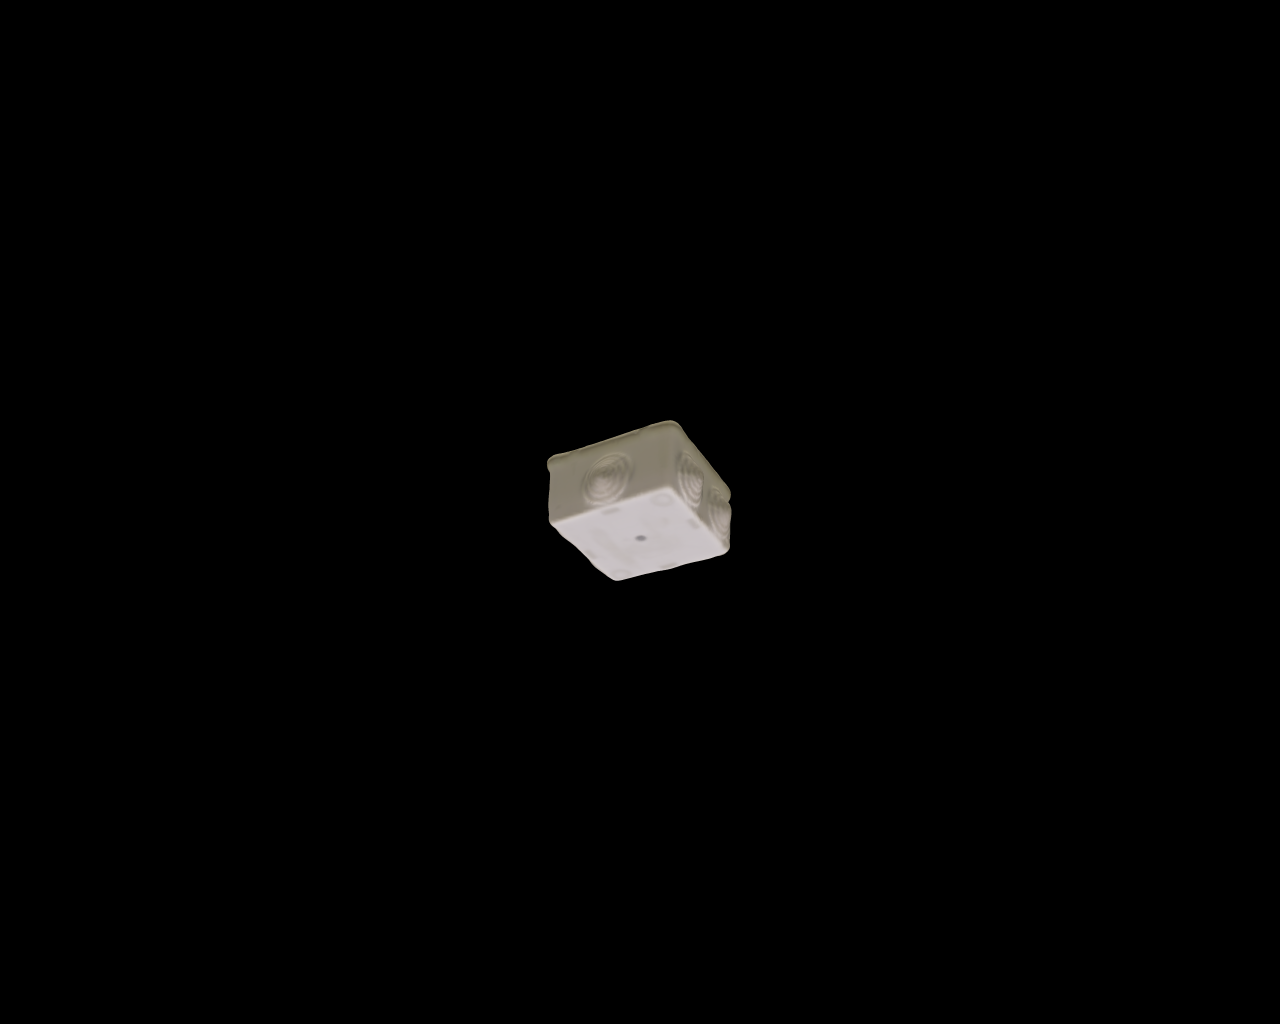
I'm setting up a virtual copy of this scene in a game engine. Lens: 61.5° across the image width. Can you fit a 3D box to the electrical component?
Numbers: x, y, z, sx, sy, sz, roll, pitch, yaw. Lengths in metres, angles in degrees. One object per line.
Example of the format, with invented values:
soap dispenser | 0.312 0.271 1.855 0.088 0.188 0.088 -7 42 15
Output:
electrical component | 0.001 -0.003 0.650 0.099 0.048 0.099 -16 -37 22
